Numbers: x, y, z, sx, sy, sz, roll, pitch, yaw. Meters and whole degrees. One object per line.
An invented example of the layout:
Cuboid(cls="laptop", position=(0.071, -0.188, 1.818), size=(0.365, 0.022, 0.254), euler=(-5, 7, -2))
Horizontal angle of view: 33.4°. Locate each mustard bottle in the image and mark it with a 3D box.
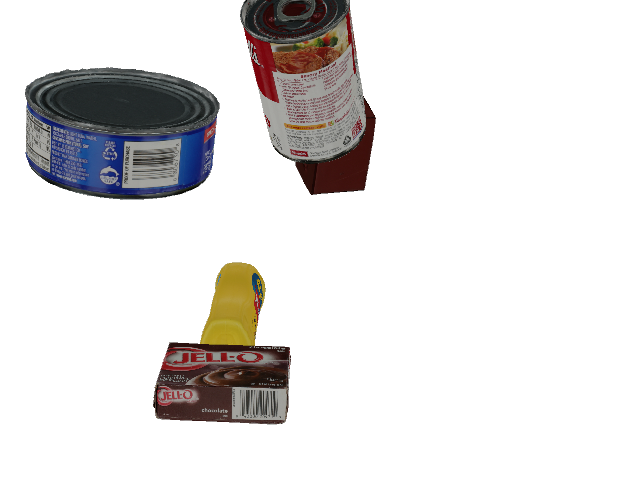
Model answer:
Cuboid(cls="mustard bottle", position=(-0.093, 0.079, 1.173), size=(0.058, 0.096, 0.191), euler=(1, 27, 1))

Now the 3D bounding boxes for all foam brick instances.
Cuboid(cls="foam brick", position=(0.013, -0.087, 0.937), size=(0.051, 0.078, 0.053), euler=(-4, 37, -17))

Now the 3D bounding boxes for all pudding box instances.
Cuboid(cls="pudding box", position=(-0.083, 0.122, 0.929), size=(0.113, 0.039, 0.090), euler=(4, 18, -2))

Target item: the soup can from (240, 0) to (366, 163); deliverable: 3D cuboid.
Cuboid(cls="soup can", position=(-0.008, -0.108, 0.684), size=(0.068, 0.068, 0.102), euler=(0, -43, 11))

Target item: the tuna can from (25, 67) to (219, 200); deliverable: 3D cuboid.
Cuboid(cls="tuna can", position=(-0.090, -0.050, 0.484), size=(0.086, 0.034, 0.086), euler=(6, 25, -3))
